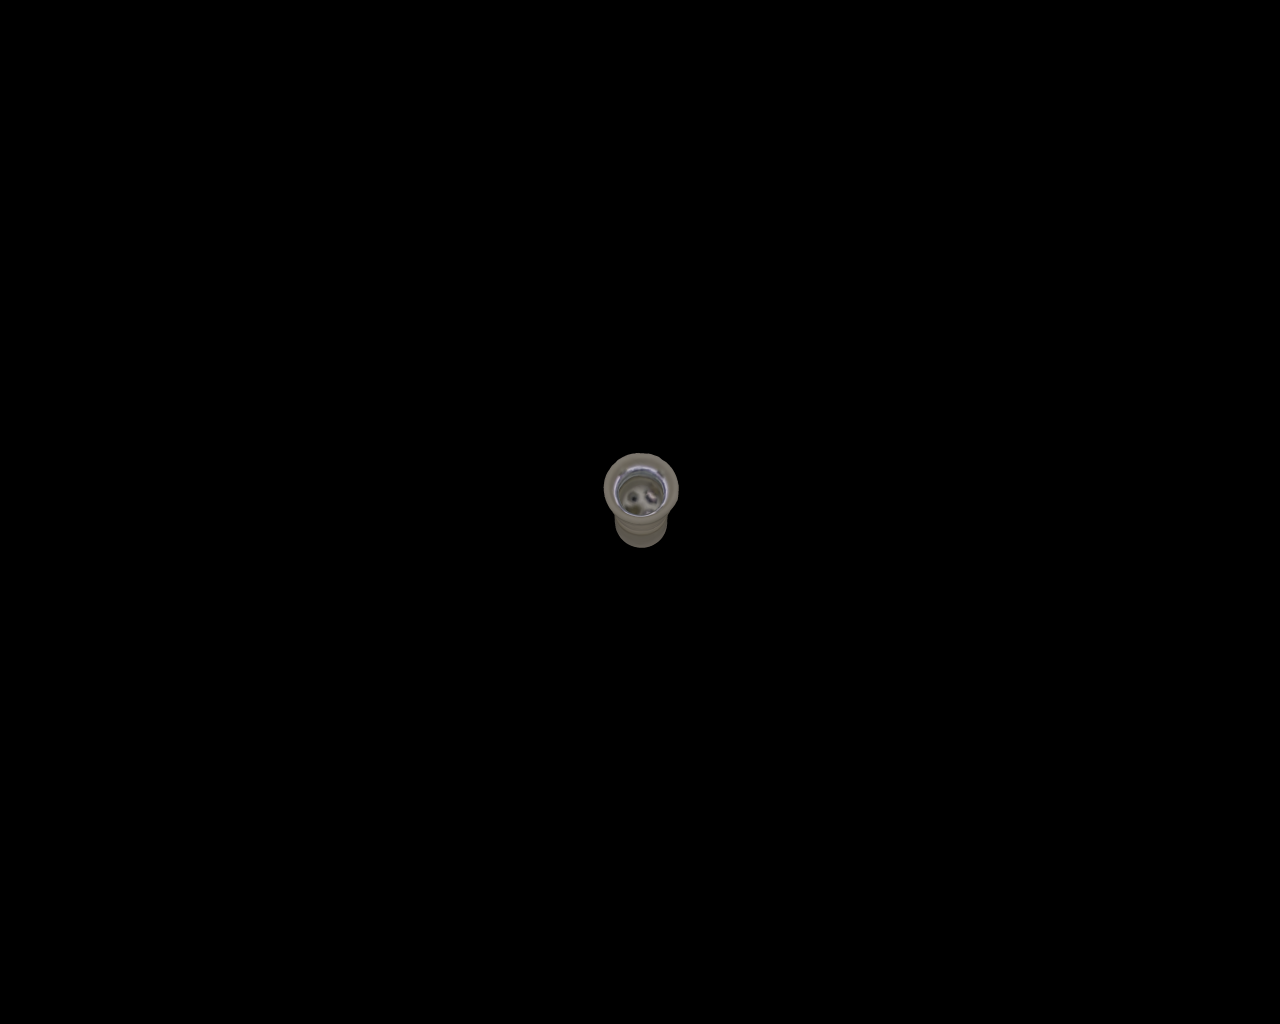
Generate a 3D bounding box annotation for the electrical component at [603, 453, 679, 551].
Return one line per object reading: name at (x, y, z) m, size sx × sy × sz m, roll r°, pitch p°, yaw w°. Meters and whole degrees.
electrical component at (0.001, -0.003, 0.650) m, size 0.044 × 0.044 × 0.065 m, roll 0°, pitch -22°, yaw 0°
